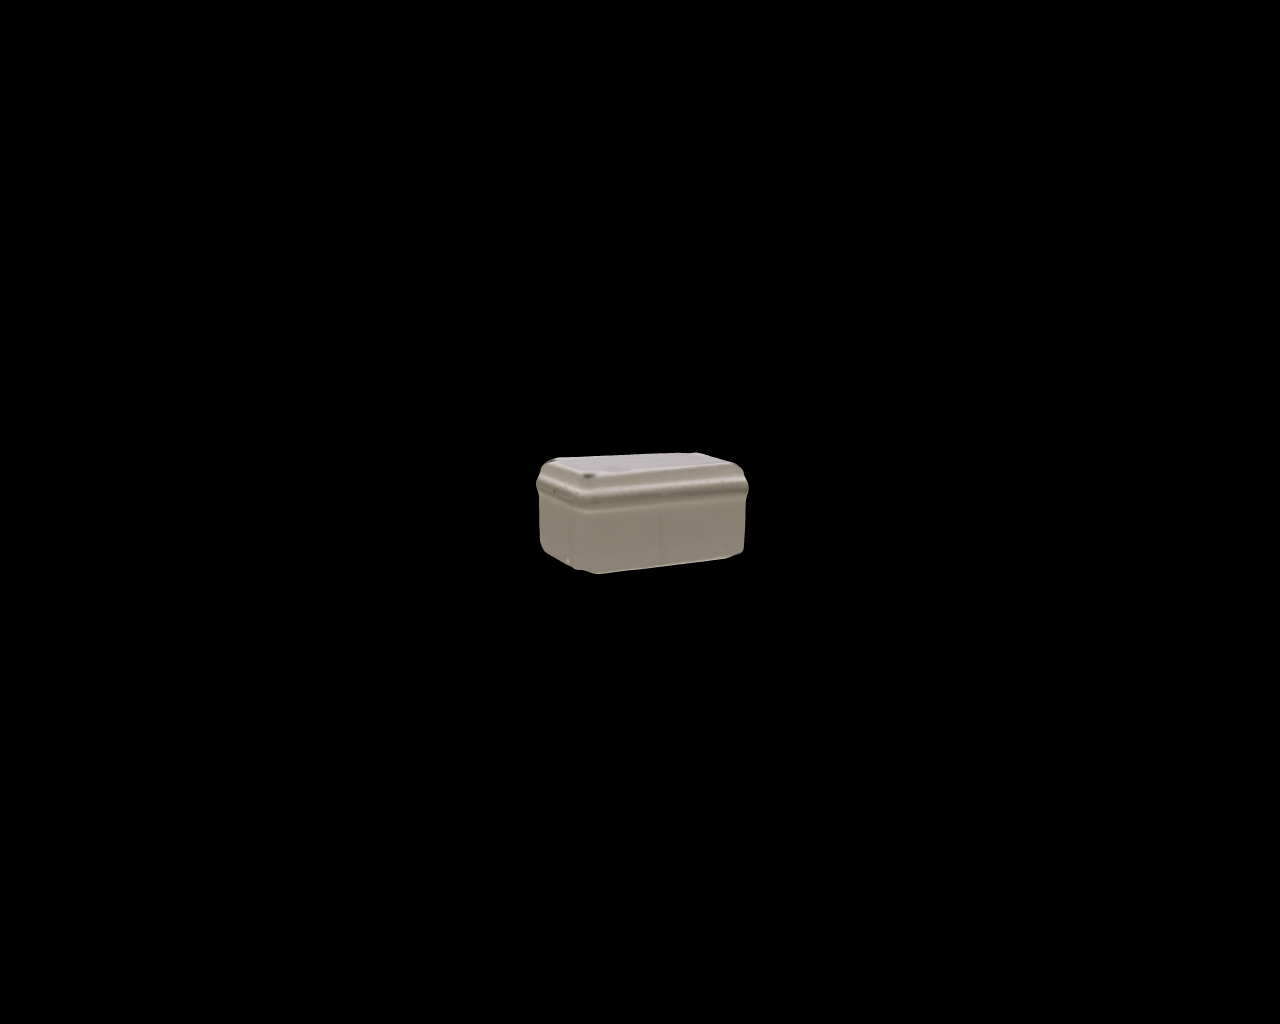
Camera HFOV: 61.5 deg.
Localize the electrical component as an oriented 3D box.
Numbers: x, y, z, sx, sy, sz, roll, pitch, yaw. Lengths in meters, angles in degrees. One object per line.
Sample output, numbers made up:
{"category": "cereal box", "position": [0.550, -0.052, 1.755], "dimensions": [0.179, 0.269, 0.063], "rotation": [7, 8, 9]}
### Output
{"category": "electrical component", "position": [0.001, -0.003, 0.650], "dimensions": [0.113, 0.057, 0.078], "rotation": [-5, 12, -24]}
